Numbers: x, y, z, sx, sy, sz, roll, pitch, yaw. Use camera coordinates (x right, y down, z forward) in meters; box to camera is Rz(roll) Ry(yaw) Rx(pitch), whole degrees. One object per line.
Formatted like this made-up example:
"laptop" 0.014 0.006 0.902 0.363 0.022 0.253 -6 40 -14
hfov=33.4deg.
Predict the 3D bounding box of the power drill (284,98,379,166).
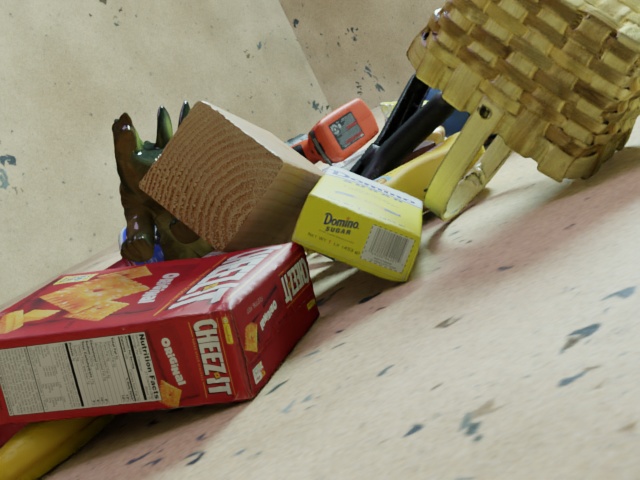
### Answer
"power drill" -0.015 -0.113 1.355 0.188 0.057 0.184 -26 11 44

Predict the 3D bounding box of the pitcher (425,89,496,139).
"pitcher" 0.223 -0.192 1.317 0.149 0.145 0.243 6 -2 -12

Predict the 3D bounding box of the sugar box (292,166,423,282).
"sugar box" 0.036 -0.018 0.875 0.176 0.093 0.048 -66 -2 -75

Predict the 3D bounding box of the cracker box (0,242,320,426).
"cracker box" -0.127 0.064 0.777 0.214 0.072 0.164 -9 13 18

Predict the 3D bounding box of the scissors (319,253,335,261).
"scissors" -0.007 0.001 1.136 0.096 0.016 0.202 14 7 -38

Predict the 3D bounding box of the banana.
"banana" -0.190 0.135 0.800 0.070 0.037 0.197 -20 10 30

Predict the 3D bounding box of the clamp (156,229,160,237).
"clamp" -0.156 -0.034 1.315 0.039 0.171 0.120 7 -29 11

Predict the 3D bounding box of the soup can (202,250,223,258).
"soup can" -0.101 0.050 0.966 0.102 0.068 0.069 -31 9 -37

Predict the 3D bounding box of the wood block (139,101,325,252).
"wood block" -0.064 -0.049 0.936 0.090 0.091 0.206 -54 -11 6

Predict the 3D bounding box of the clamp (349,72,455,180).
"clamp" 0.066 -0.090 1.130 0.210 0.036 0.164 -52 12 18

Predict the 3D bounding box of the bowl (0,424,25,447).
"bowl" -0.237 0.127 0.950 0.162 0.055 0.162 -26 7 3

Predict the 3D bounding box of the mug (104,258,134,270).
"mug" -0.223 0.069 1.146 0.081 0.093 0.117 -32 28 -7

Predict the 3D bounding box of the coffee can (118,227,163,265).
"coffee can" -0.185 0.002 1.439 0.140 0.103 0.102 -24 8 13

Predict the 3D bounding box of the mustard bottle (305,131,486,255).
"mustard bottle" 0.068 -0.038 1.026 0.191 0.058 0.096 -27 2 -8

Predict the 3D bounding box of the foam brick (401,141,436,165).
"foam brick" 0.108 -0.077 1.193 0.053 0.051 0.078 -25 8 -2
